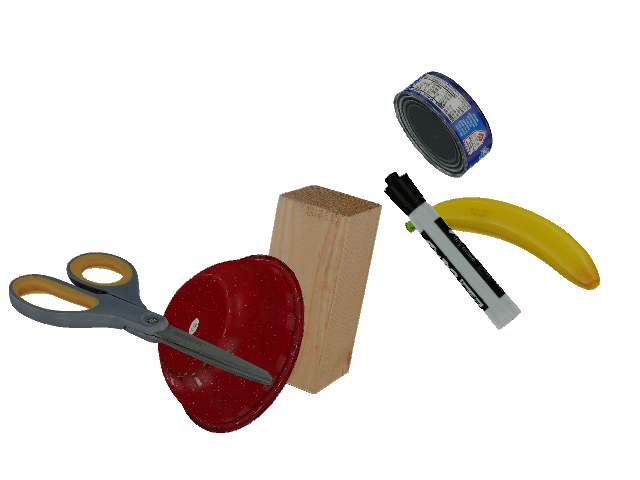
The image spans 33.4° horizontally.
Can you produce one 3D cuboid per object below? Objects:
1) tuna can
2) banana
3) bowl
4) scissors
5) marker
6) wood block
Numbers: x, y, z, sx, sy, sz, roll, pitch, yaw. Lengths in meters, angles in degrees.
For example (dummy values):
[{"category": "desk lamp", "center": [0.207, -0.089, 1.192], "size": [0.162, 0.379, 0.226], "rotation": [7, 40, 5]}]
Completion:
[{"category": "tuna can", "center": [0.101, -0.096, 0.877], "size": [0.033, 0.086, 0.086], "rotation": [-39, 10, -13]}, {"category": "banana", "center": [0.186, -0.004, 1.044], "size": [0.198, 0.069, 0.037], "rotation": [17, -28, 26]}, {"category": "bowl", "center": [-0.089, 0.080, 0.912], "size": [0.162, 0.162, 0.055], "rotation": [0, -20, 47]}, {"category": "scissors", "center": [-0.111, 0.047, 0.717], "size": [0.202, 0.016, 0.096], "rotation": [12, 29, 14]}, {"category": "marker", "center": [0.082, 0.005, 0.683], "size": [0.020, 0.121, 0.020], "rotation": [-38, -8, -6]}, {"category": "wood block", "center": [-0.007, 0.052, 1.198], "size": [0.090, 0.206, 0.090], "rotation": [18, 18, 23]}]
